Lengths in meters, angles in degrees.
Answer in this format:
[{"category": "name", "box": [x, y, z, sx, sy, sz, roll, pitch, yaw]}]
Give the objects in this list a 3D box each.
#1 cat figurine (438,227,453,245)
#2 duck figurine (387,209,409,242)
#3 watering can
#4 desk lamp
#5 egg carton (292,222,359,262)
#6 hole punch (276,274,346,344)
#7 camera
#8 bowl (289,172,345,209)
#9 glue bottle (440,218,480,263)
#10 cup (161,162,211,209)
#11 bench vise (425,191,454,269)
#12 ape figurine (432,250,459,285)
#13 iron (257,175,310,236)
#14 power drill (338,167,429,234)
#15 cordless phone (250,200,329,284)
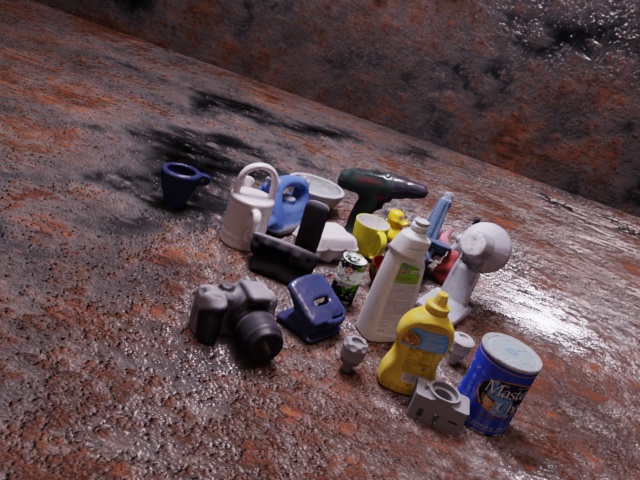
[{"category": "cat figurine", "box": [0.319, -0.015, 1.591, 0.128, 0.118, 0.067, 4, 27, -33]}, {"category": "duck figurine", "box": [0.200, -0.047, 1.608, 0.104, 0.086, 0.077, 22, 23, 7]}, {"category": "watering can", "box": [-0.156, -0.085, 1.269, 0.101, 0.194, 0.172, -3, 31, -42]}, {"category": "desk lamp", "box": [0.336, 0.066, 1.297, 0.117, 0.213, 0.204, 30, 25, 25]}, {"category": "egg carton", "box": [0.013, 0.005, 1.363, 0.151, 0.069, 0.107, 1, 29, -37]}, {"category": "hole punch", "box": [-0.007, 0.123, 1.055, 0.100, 0.091, 0.109, 33, 26, 29]}, {"category": "camera", "box": [-0.123, 0.129, 0.937, 0.144, 0.101, 0.136, 4, 27, -32]}, {"category": "bowl", "box": [-0.019, -0.125, 1.623, 0.167, 0.075, 0.167, 17, 23, -7]}, {"category": "glue bottle", "box": [0.372, 0.020, 1.482, 0.078, 0.173, 0.037, 19, 23, -1]}, {"category": "cup", "box": [-0.322, -0.123, 1.350, 0.118, 0.095, 0.091, 6, 27, -30]}, {"category": "bench vise", "box": [0.274, -0.003, 1.395, 0.121, 0.220, 0.207, 19, 23, 0]}, {"category": "ape figurine", "box": [0.326, 0.067, 1.444, 0.078, 0.092, 0.076, 8, 25, -25]}, {"category": "iron", "box": [-0.083, -0.106, 1.443, 0.118, 0.141, 0.259, 29, 25, 22]}, {"category": "power drill", "box": [0.143, -0.086, 1.491, 0.229, 0.208, 0.076, 23, 23, 9]}, {"category": "cordless phone", "box": [-0.062, -0.012, 1.193, 0.147, 0.185, 0.094, 19, 23, 0]}]
